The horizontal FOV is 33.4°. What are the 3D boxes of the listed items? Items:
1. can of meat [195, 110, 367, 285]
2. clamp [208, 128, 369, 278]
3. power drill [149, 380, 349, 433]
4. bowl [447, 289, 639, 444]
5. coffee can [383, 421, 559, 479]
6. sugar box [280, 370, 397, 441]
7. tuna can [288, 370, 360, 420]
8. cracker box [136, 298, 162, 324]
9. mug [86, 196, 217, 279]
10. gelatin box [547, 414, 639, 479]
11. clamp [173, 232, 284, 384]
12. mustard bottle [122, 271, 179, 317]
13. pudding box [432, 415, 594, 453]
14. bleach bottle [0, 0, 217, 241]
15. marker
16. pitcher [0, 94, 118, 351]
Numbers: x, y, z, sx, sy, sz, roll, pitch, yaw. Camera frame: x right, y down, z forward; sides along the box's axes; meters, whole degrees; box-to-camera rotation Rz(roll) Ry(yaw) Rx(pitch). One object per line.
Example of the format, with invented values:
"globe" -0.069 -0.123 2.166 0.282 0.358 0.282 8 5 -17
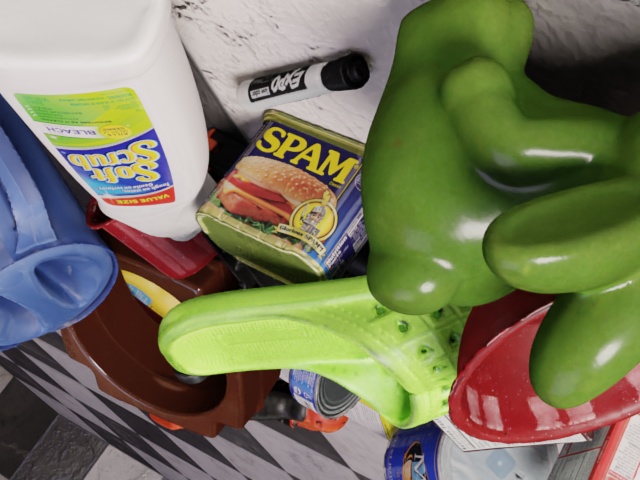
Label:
"can of meat" -0.014 -0.022 0.658 0.102 0.084 0.057 24 158 28
"clamp" -0.005 0.001 0.764 0.210 0.036 0.165 37 162 1
"power drill" -0.081 0.169 1.130 0.187 0.057 0.185 4 174 -22
"bowl" 0.133 0.040 0.532 0.162 0.162 0.055 65 -174 -55
"coffee can" 0.123 0.189 0.895 0.103 0.102 0.140 36 161 -4
"sugar box" 0.006 0.124 1.017 0.176 0.048 0.093 29 160 26
"tuna can" 0.012 0.107 0.907 0.034 0.086 0.086 24 158 33
"cracker box" -0.199 0.091 1.232 0.164 0.072 0.214 35 159 -2
"mug" -0.125 -0.022 0.821 0.081 0.093 0.117 40 148 -29
"gelatin box" 0.194 0.159 0.752 0.030 0.073 0.089 31 160 0
"clamp" -0.047 0.037 0.825 0.039 0.120 0.171 23 -159 26
"mustard bottle" -0.160 0.046 1.079 0.191 0.058 0.096 37 173 -5
"pudding box" 0.126 0.109 0.756 0.114 0.039 0.090 -13 132 41
"bleach bottle" -0.105 -0.061 0.624 0.102 0.068 0.251 0 157 10
"marker" -0.011 -0.087 0.598 0.020 0.020 0.121 44 158 -25
"pitcher" -0.271 -0.046 0.857 0.243 0.149 0.144 55 -163 24
